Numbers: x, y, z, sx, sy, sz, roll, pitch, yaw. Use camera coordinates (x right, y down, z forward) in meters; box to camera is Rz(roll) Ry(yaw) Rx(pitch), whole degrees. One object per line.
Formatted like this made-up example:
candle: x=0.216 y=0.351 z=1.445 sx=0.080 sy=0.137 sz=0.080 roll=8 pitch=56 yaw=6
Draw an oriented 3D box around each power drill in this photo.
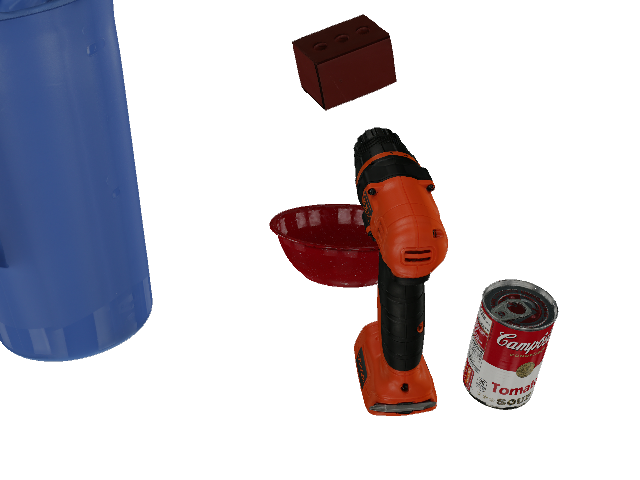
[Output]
power drill: x=0.054 y=0.024 z=0.816 sx=0.057 sy=0.188 sz=0.184 roll=-4 pitch=30 yaw=-3

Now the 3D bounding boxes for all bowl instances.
bowl: x=0.028 y=0.008 z=1.109 sx=0.162 sy=0.055 sz=0.162 roll=1 pitch=17 yaw=-1

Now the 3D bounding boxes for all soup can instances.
soup can: x=0.171 y=0.096 z=0.975 sx=0.068 sy=0.102 sz=0.068 roll=5 pitch=36 yaw=-4

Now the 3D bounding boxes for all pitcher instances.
pitcher: x=-0.186 y=-0.043 z=0.676 sx=0.149 sy=0.243 sz=0.145 roll=-10 pitch=28 yaw=-7

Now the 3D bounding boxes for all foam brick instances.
foam brick: x=0.023 y=-0.164 z=0.978 sx=0.078 sy=0.051 sz=0.053 roll=-24 pitch=40 yaw=-14
